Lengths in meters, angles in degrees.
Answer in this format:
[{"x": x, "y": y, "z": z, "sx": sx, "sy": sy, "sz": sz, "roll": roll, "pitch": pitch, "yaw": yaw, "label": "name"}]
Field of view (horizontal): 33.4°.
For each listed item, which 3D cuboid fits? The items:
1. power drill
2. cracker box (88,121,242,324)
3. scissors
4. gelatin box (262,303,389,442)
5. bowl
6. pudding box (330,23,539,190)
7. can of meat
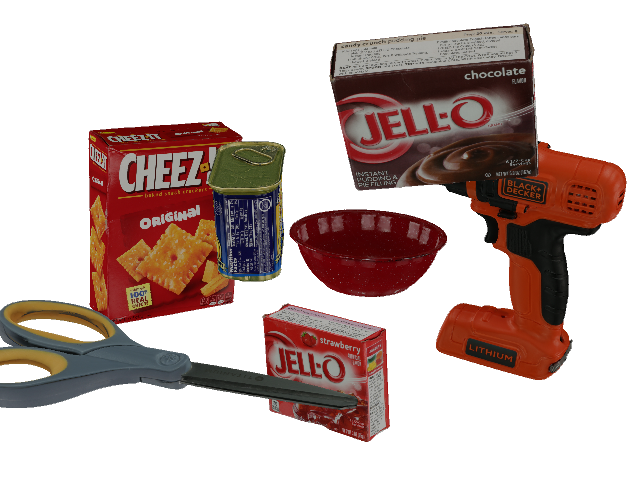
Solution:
[{"x": 0.134, "y": 0.007, "z": 0.834, "sx": 0.185, "sy": 0.188, "sz": 0.057, "roll": 16, "pitch": 32, "yaw": 26, "label": "power drill"}, {"x": -0.178, "y": -0.021, "z": 1.224, "sx": 0.163, "sy": 0.214, "sz": 0.072, "roll": -8, "pitch": 25, "yaw": -30, "label": "cracker box"}, {"x": -0.092, "y": 0.070, "z": 0.525, "sx": 0.202, "sy": 0.016, "sz": 0.096, "roll": 16, "pitch": 29, "yaw": 27, "label": "scissors"}, {"x": 0.003, "y": 0.088, "z": 0.723, "sx": 0.089, "sy": 0.073, "sz": 0.030, "roll": 11, "pitch": 23, "yaw": 37, "label": "gelatin box"}, {"x": 0.048, "y": 0.017, "z": 1.097, "sx": 0.162, "sy": 0.055, "sz": 0.162, "roll": 1, "pitch": 18, "yaw": -1, "label": "bowl"}, {"x": 0.068, "y": -0.075, "z": 0.617, "sx": 0.113, "sy": 0.039, "sz": 0.090, "roll": -6, "pitch": -41, "yaw": 10, "label": "pudding box"}, {"x": -0.058, "y": -0.025, "z": 0.875, "sx": 0.057, "sy": 0.084, "sz": 0.102, "roll": -1, "pitch": 26, "yaw": 1, "label": "can of meat"}]
